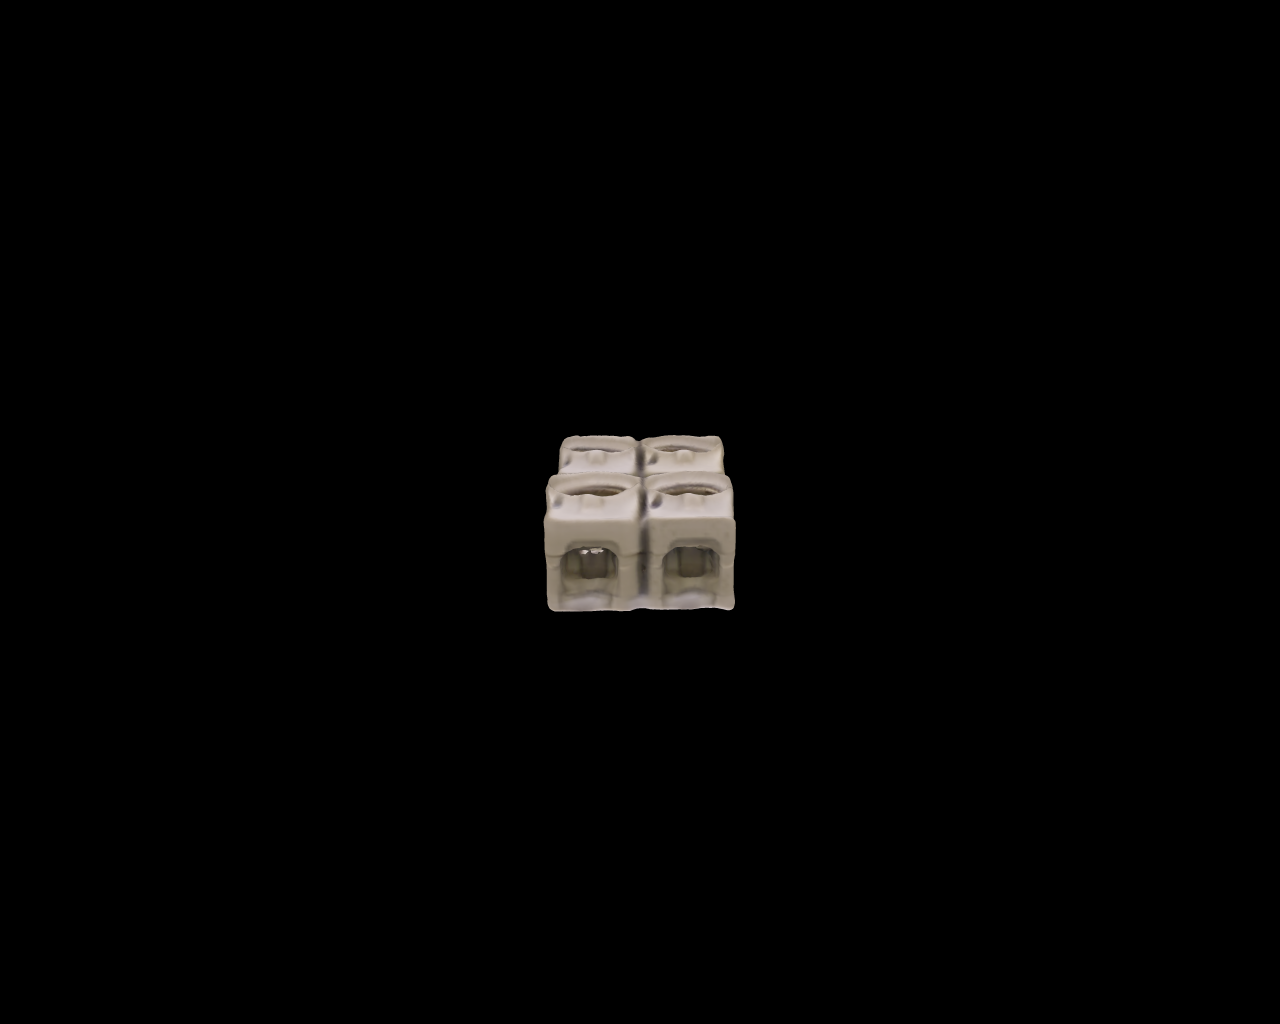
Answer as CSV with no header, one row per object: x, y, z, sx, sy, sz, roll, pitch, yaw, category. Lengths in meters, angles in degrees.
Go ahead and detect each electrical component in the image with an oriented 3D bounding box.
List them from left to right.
0.001,-0.003,0.650,0.105,0.060,0.186,0,17,0,electrical component
